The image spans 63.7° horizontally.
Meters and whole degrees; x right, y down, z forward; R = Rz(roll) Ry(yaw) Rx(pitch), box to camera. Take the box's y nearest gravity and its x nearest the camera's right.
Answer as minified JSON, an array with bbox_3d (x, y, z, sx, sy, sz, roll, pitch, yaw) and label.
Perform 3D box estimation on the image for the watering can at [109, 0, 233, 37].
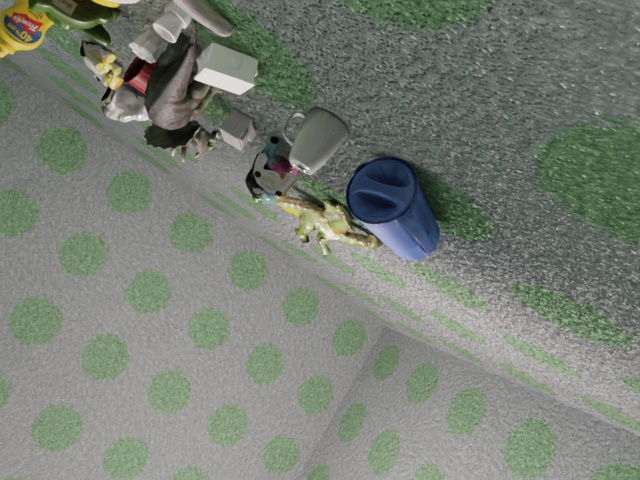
[{"bbox_3d":[-0.280,-0.398,0.707,0.347,0.105,0.222,16,166,-11],"label":"watering can"}]

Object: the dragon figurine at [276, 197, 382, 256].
[{"bbox_3d":[0.005,-0.076,1.510,0.408,0.124,0.240,34,153,-16],"label":"dragon figurine"}]

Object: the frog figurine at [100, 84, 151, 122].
[{"bbox_3d":[-0.585,-0.411,1.591,0.158,0.121,0.140,29,-153,-36],"label":"frog figurine"}]
